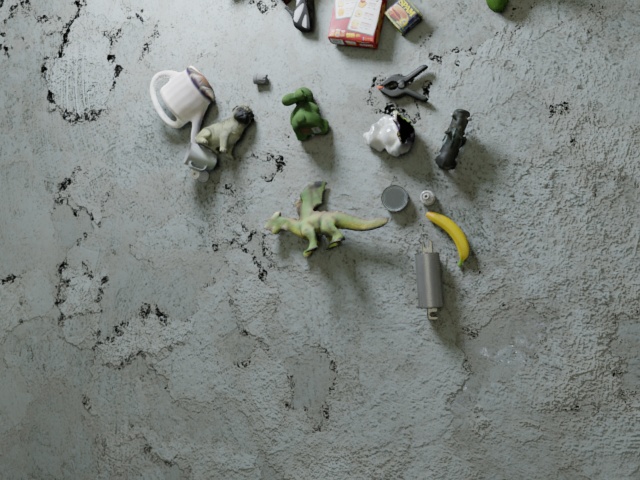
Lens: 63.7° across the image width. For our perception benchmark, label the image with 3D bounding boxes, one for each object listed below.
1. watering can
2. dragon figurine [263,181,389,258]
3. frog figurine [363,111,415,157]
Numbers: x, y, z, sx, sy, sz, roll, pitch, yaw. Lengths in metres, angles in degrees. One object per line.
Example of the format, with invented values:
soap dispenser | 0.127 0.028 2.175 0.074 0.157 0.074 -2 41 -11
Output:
watering can | -0.475 -0.483 1.883 0.223 0.105 0.347 -35 90 12
dragon figurine | 0.005 -0.086 1.702 0.408 0.121 0.246 -21 73 14
frog figurine | 0.224 -0.331 1.663 0.157 0.124 0.137 -25 88 51
